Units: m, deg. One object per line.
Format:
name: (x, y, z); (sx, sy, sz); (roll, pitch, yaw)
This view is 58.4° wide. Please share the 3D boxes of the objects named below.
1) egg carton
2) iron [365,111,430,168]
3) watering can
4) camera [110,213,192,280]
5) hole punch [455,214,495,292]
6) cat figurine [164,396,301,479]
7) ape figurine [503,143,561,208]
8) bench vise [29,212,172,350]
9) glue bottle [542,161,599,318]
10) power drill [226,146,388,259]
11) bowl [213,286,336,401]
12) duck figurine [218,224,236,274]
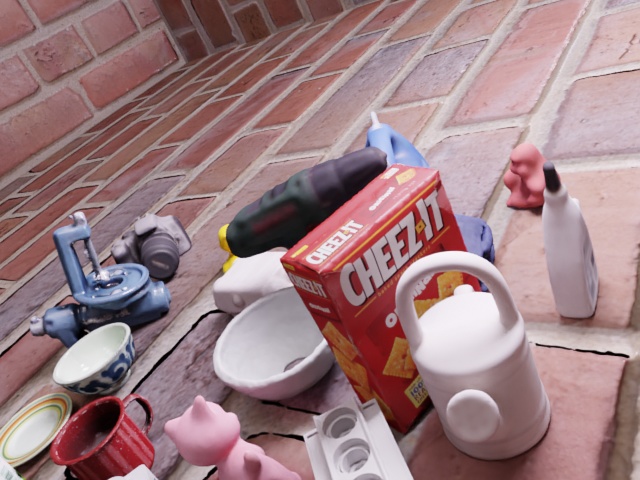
egg carton: (-0.085, 0.069, 0.840); (0.149, 0.069, 0.107); (-1, 38, 38)
iron: (0.111, -0.096, 0.874); (0.118, 0.142, 0.258); (-20, 29, 12)
watering can: (0.130, 0.095, 0.490); (0.101, 0.194, 0.172); (-27, 29, 0)
camera: (-0.323, 0.020, 1.083); (0.143, 0.101, 0.136); (-29, 29, -4)
hole punch: (0.162, 0.008, 0.715); (0.100, 0.091, 0.109); (-10, 33, 27)
cat figurine: (-0.094, 0.207, 0.569); (0.127, 0.118, 0.067); (9, 45, 47)
ape figurine: (0.283, -0.090, 0.776); (0.076, 0.092, 0.078); (-20, 29, 13)
bench vise: (-0.370, 0.078, 0.901); (0.208, 0.220, 0.121); (-38, 31, -21)
glue bottle: (0.249, -0.006, 0.581); (0.037, 0.173, 0.078); (-4, 36, 35)
power drill: (0.007, 0.003, 0.728); (0.229, 0.209, 0.075); (-17, 30, 17)
bowl: (-0.039, 0.134, 0.690); (0.167, 0.075, 0.167); (-20, 29, 12)
duck figurine: (-0.139, 0.016, 0.954); (0.077, 0.086, 0.104); (-23, 29, 7)
